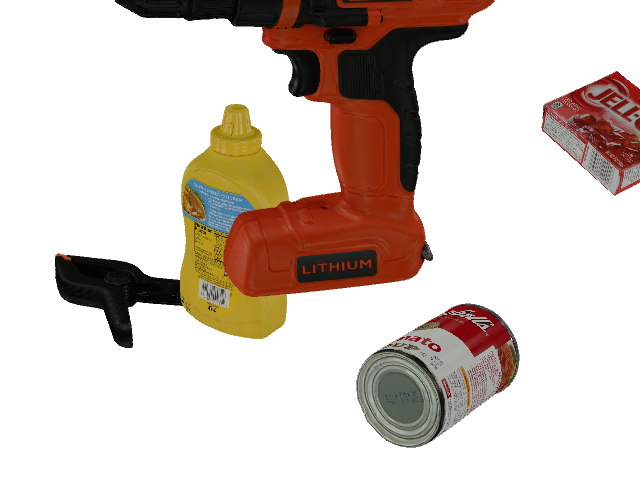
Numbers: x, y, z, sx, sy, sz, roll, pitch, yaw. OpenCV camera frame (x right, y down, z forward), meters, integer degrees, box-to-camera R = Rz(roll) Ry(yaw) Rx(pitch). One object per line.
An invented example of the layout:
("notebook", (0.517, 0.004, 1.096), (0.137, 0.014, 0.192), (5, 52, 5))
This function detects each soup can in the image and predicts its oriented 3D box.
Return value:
("soup can", (0.079, 0.089, 0.713), (0.069, 0.068, 0.102), (0, 14, 39))

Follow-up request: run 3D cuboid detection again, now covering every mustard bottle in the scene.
("mustard bottle", (-0.071, -0.019, 0.876), (0.096, 0.192, 0.058), (21, 32, 30))

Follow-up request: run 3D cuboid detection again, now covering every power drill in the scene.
("power drill", (-0.008, -0.065, 0.514), (0.184, 0.188, 0.057), (-4, 33, -13))

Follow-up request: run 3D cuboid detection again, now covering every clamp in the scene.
("clamp", (-0.211, 0.055, 1.106), (0.210, 0.036, 0.164), (15, 20, 28))

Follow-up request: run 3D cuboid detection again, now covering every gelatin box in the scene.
("gelatin box", (0.222, -0.083, 0.801), (0.073, 0.030, 0.089), (-25, 52, -18))
